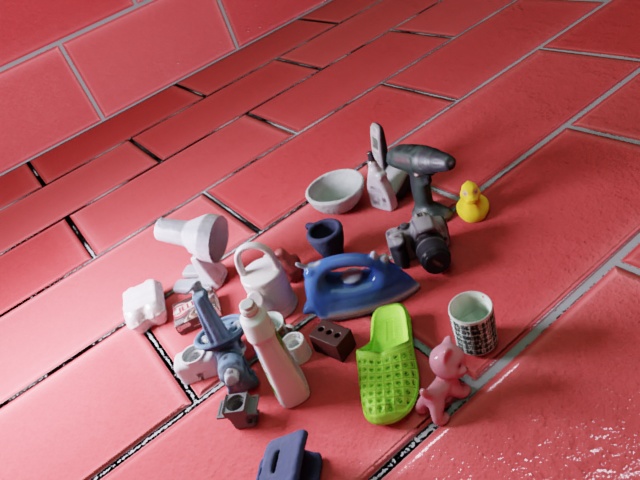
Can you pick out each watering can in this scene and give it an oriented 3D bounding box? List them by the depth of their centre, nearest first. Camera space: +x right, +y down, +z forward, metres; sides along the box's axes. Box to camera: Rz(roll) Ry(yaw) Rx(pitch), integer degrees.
[{"bbox_3d":[-0.125,0.088,1.282,0.101,0.194,0.172,-25,35,-5],"label":"watering can"}]

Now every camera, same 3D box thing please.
[{"bbox_3d":[0.228,0.011,1.286,0.143,0.101,0.136,-18,35,4],"label":"camera"}]

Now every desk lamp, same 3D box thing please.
[{"bbox_3d":[-0.310,0.031,1.434,0.202,0.214,0.118,-4,39,23],"label":"desk lamp"}]

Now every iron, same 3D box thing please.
[{"bbox_3d":[0.076,0.078,1.239,0.258,0.142,0.118,-13,36,11],"label":"iron"}]

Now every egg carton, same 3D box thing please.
[{"bbox_3d":[-0.442,0.165,1.449,0.107,0.069,0.150,-25,36,-6],"label":"egg carton"}]

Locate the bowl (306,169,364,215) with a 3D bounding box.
[{"bbox_3d":[0.049,-0.120,1.572,0.167,0.075,0.167,-14,36,10],"label":"bowl"}]

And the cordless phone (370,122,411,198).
[{"bbox_3d":[0.181,-0.215,1.534,0.094,0.185,0.147,-30,36,-12],"label":"cordless phone"}]

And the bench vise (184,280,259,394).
[{"bbox_3d":[-0.192,0.191,1.157,0.122,0.220,0.206,-35,38,-18],"label":"bench vise"}]

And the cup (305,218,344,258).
[{"bbox_3d":[0.013,0.005,1.408,0.092,0.095,0.117,-41,40,-25],"label":"cup"}]

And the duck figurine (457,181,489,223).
[{"bbox_3d":[0.364,-0.104,1.381,0.077,0.086,0.104,-10,37,15],"label":"duck figurine"}]

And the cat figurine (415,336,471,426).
[{"bbox_3d":[0.210,0.233,0.987,0.067,0.118,0.128,18,51,42],"label":"cat figurine"}]

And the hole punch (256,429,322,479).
[{"bbox_3d":[-0.059,0.381,0.952,0.101,0.091,0.108,-8,37,17],"label":"hole punch"}]

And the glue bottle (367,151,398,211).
[{"bbox_3d":[0.150,-0.156,1.482,0.077,0.173,0.037,21,53,43],"label":"glue bottle"}]

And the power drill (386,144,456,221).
[{"bbox_3d":[0.255,-0.141,1.379,0.076,0.209,0.228,-35,37,-18],"label":"power drill"}]

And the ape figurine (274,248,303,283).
[{"bbox_3d":[-0.084,0.056,1.392,0.078,0.092,0.076,-30,36,-12],"label":"ape figurine"}]
